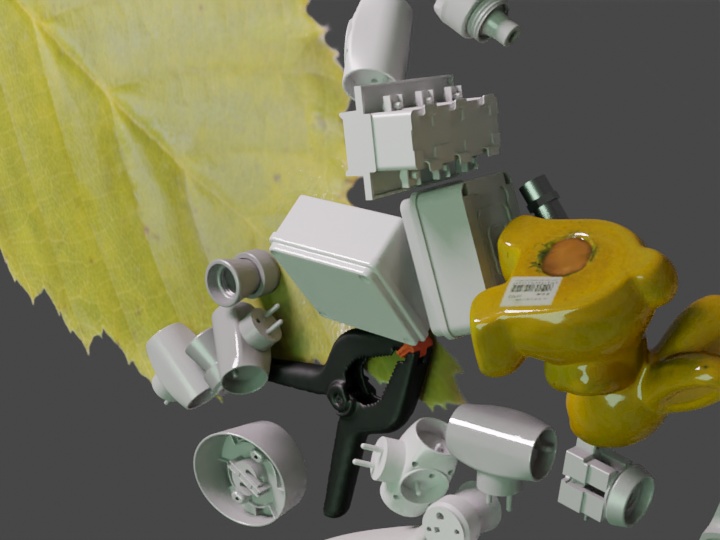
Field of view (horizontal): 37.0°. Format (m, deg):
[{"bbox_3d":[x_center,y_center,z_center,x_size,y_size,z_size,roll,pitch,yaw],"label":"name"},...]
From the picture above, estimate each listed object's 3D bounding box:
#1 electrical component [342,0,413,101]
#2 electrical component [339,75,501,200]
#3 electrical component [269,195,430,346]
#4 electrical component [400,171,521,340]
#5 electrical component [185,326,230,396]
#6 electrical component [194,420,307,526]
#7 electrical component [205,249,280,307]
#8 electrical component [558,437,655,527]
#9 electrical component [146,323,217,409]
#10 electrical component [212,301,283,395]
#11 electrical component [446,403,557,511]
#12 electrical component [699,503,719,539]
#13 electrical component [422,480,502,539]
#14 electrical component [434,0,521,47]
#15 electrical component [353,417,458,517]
[{"bbox_3d":[0.015,-0.159,0.832,0.044,0.077,0.079,6,150,8],"label":"electrical component"},{"bbox_3d":[0.048,-0.099,0.781,0.063,0.121,0.078,2,103,37],"label":"electrical component"},{"bbox_3d":[0.000,0.000,0.857,0.109,0.056,0.108,15,154,36],"label":"electrical component"},{"bbox_3d":[0.083,-0.011,0.805,0.057,0.078,0.113,-12,94,38],"label":"electrical component"},{"bbox_3d":[-0.135,0.087,1.036,0.055,0.045,0.045,52,128,15],"label":"electrical component"},{"bbox_3d":[-0.102,0.193,1.024,0.099,0.064,0.099,12,110,37],"label":"electrical component"},{"bbox_3d":[-0.107,0.007,0.983,0.045,0.055,0.045,12,110,37],"label":"electrical component"},{"bbox_3d":[0.182,0.158,0.793,0.055,0.048,0.066,24,117,41],"label":"electrical component"},{"bbox_3d":[-0.184,0.106,1.082,0.077,0.043,0.079,53,129,15],"label":"electrical component"},{"bbox_3d":[-0.099,0.061,0.983,0.079,0.043,0.077,-40,43,25],"label":"electrical component"},{"bbox_3d":[0.111,0.152,0.851,0.077,0.043,0.079,12,110,37],"label":"electrical component"},{"bbox_3d":[0.278,0.153,0.653,0.105,0.060,0.186,34,146,28],"label":"electrical component"},{"bbox_3d":[0.083,0.202,0.880,0.045,0.055,0.045,12,110,37],"label":"electrical component"},{"bbox_3d":[0.088,-0.185,0.776,0.062,0.043,0.043,43,125,22],"label":"electrical component"},{"bbox_3d":[0.034,0.162,0.899,0.044,0.079,0.077,-98,28,-54],"label":"electrical component"}]
